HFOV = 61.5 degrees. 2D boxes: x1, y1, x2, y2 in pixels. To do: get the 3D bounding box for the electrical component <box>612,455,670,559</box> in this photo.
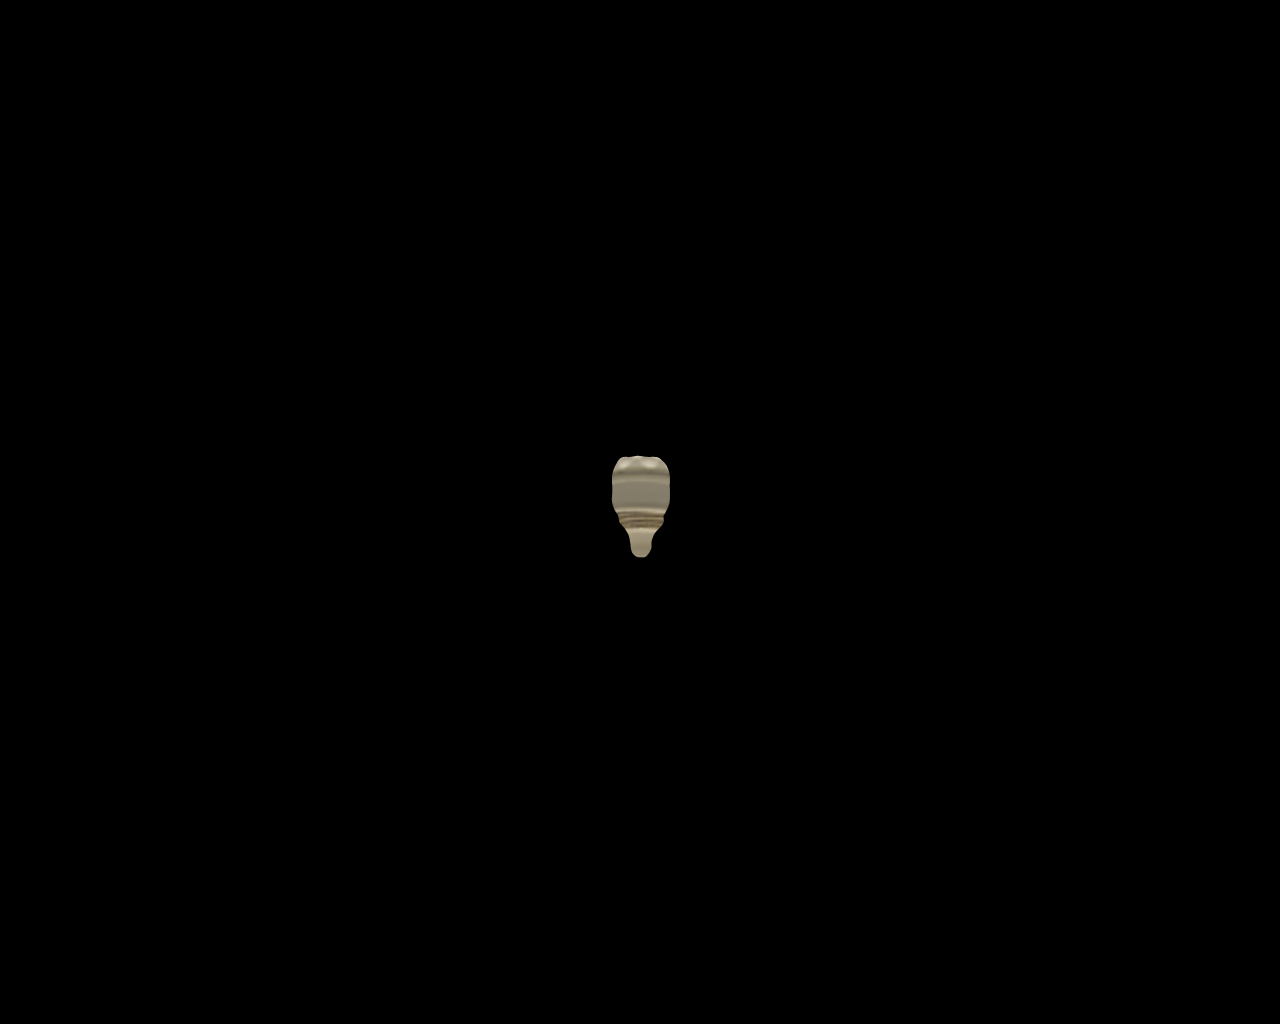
[{"bbox_3d":[0.001,-0.003,0.650,0.035,0.061,0.035,0,-5,0],"label":"electrical component"}]
